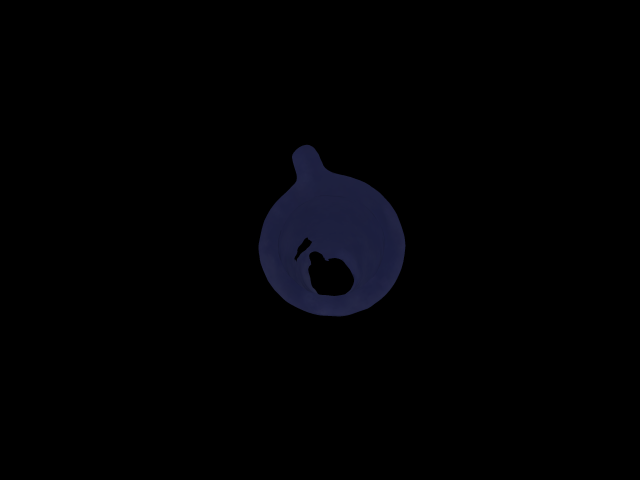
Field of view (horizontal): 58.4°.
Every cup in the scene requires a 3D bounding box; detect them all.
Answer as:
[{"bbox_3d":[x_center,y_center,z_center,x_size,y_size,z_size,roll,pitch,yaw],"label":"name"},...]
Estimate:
[{"bbox_3d":[0.004,0.001,0.400,0.091,0.095,0.117,-17,74,-4],"label":"cup"}]
